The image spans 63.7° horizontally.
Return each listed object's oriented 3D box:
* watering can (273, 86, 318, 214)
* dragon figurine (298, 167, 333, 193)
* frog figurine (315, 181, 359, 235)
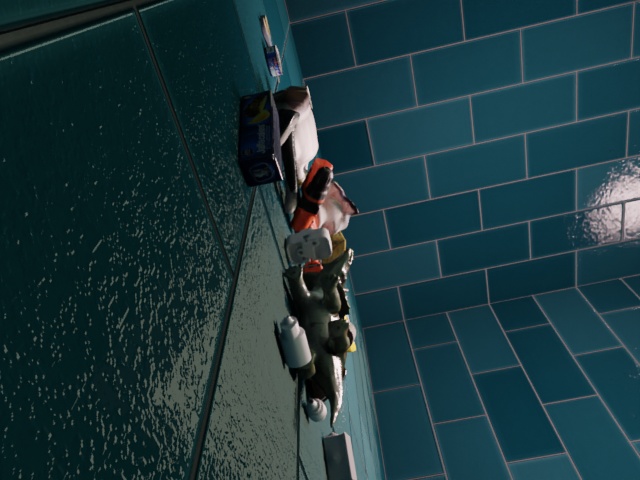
[{"bbox_3d":[-0.065,-0.240,1.268,0.356,0.104,0.219,-83,165,-51],"label":"watering can"},{"bbox_3d":[-0.020,-0.081,1.562,0.248,0.122,0.401,-69,148,-49],"label":"dragon figurine"},{"bbox_3d":[0.004,-0.071,1.417,0.136,0.161,0.122,60,-19,-11],"label":"frog figurine"}]
